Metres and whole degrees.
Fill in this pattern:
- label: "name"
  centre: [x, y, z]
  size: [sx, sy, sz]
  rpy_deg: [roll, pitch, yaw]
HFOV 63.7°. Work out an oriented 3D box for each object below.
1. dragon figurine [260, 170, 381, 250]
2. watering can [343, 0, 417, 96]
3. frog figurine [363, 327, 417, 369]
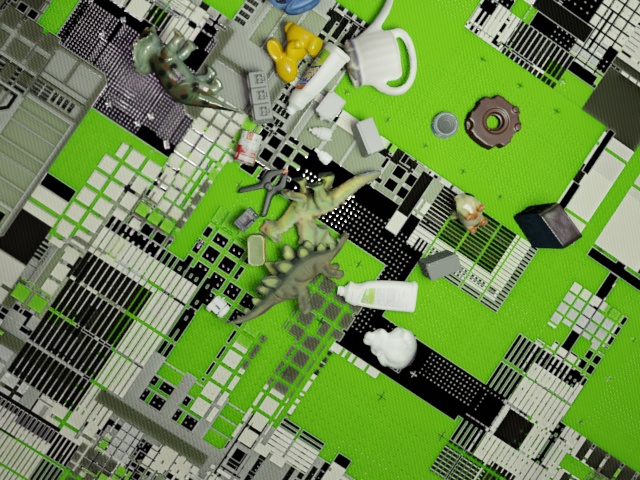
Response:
- label: "dragon figurine"
  centre: [0.005, -0.083, 1.651]
  size: [0.410, 0.124, 0.239]
  rpy_deg: [-8, 109, -1]
- label: "watering can"
  centre: [0.180, -0.620, 1.632]
  size: [0.224, 0.104, 0.348]
  rpy_deg: [-13, 89, -1]
- label: "frog figurine"
  centre: [0.224, 0.334, 1.644]
  size: [0.158, 0.125, 0.135]
  rpy_deg: [28, 110, -15]
